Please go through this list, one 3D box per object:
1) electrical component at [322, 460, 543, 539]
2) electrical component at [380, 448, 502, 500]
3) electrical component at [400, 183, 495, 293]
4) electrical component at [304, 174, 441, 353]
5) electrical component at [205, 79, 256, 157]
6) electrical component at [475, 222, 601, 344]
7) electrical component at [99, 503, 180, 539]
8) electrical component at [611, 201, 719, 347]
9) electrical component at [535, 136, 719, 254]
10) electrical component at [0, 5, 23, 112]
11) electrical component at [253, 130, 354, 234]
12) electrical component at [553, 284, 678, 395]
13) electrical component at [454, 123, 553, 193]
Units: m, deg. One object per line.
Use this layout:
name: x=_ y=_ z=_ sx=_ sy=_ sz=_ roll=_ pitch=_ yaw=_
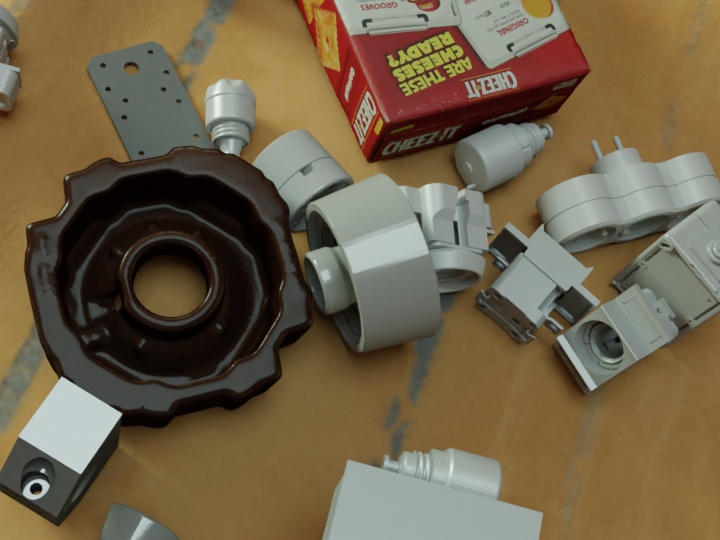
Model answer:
electrical component: x=0.019 y=0.205 z=0.545 sx=0.105 sy=0.060 sz=0.186 roll=16 pitch=65 yaw=-2
electrical component: x=0.051 y=0.129 z=0.663 sx=0.078 sy=0.040 sz=0.040 roll=16 pitch=65 yaw=-7
electrical component: x=0.053 y=-0.019 z=0.715 sx=0.078 sy=0.058 sz=0.057 roll=9 pitch=67 yaw=-33
electrical component: x=0.000 y=0.000 z=0.671 sx=0.060 sy=0.108 sz=0.108 roll=-18 pitch=73 yaw=-14
electrical component: x=-0.088 y=-0.096 z=0.728 sx=0.035 sy=0.035 sz=0.061 roll=2 pitch=70 yaw=-13
electrical component: x=0.116 y=0.012 z=0.728 sx=0.081 sy=0.042 sz=0.064 roll=42 pitch=66 yaw=6
electrical component: x=-0.133 y=0.165 z=0.600 sx=0.045 sy=0.045 sz=0.055 roll=29 pitch=64 yaw=0
electrical component: x=0.229 y=-0.001 z=0.730 sx=0.061 sy=0.096 sz=0.061 roll=-33 pitch=79 yaw=-25
electrical component: x=0.189 y=-0.063 z=0.771 sx=0.138 sy=0.052 sz=0.073 roll=-13 pitch=71 yaw=-18
electrical component: x=-0.255 y=-0.142 z=0.694 sx=0.078 sy=0.058 sz=0.057 roll=16 pitch=68 yaw=-7
electrical component: x=-0.040 y=-0.060 z=0.714 sx=0.055 sy=0.055 sz=0.047 roll=-32 pitch=74 yaw=-23
electrical component: x=0.173 y=0.044 z=0.714 sx=0.064 sy=0.081 sz=0.042 roll=-17 pitch=71 yaw=-43
electrical component: x=0.104 y=-0.085 z=0.767 sx=0.078 sy=0.040 sz=0.040 roll=-26 pitch=76 yaw=-22
